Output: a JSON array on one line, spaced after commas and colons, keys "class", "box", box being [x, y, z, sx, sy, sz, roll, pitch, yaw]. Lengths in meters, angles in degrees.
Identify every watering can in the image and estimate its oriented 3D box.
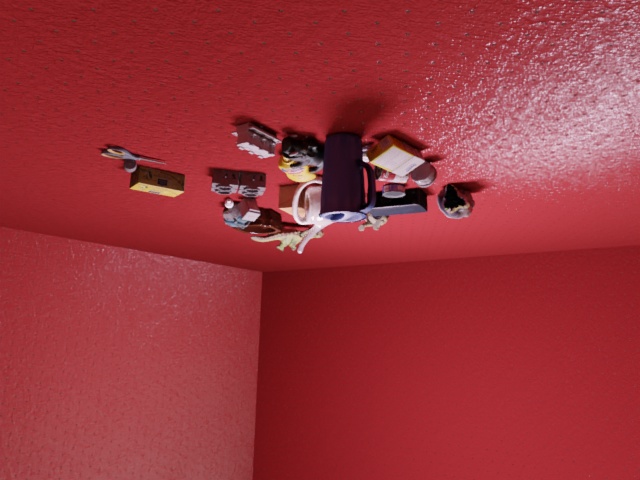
[{"class": "watering can", "box": [0.006, -0.097, 1.935, 0.225, 0.106, 0.339, -7, 129, -11]}]

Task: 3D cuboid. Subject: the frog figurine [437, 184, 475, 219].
[{"class": "frog figurine", "box": [0.518, -0.141, 1.954, 0.138, 0.122, 0.159, 32, -170, 22]}]

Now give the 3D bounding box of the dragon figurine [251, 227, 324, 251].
[{"class": "dragon figurine", "box": [-0.129, -0.031, 2.571, 0.240, 0.123, 0.411, -21, 169, 33]}]
